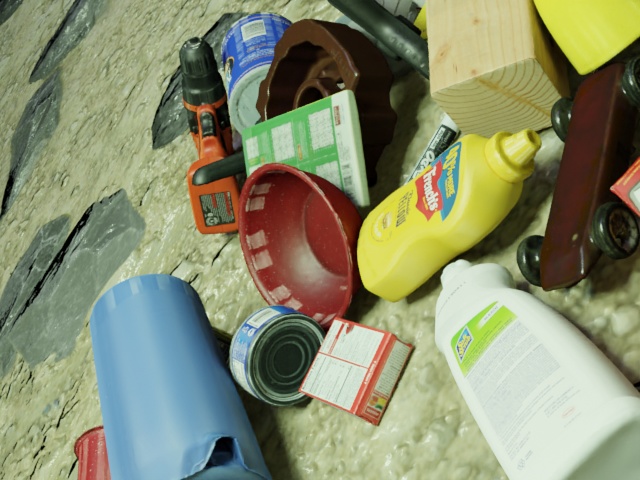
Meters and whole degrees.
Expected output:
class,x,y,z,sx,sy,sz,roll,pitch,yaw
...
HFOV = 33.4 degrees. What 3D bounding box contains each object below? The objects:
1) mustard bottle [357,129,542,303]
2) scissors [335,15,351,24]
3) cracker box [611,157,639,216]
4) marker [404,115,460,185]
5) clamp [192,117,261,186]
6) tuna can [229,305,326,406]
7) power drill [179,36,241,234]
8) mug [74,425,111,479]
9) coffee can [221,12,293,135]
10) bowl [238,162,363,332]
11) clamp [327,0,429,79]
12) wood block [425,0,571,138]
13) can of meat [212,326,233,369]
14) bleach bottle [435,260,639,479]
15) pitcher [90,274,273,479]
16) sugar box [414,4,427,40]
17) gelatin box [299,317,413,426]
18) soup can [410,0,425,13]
class,x,y,z,sx,sy,sz,roll,pitch,yaw
mustard bottle,0.106,-0.030,0.859,0.192,0.058,0.096,-40,28,43
scissors,-0.003,-0.221,1.195,0.201,0.016,0.096,-42,7,-28
cracker box,0.288,-0.025,0.605,0.164,0.072,0.214,-49,31,15
marker,0.095,-0.063,0.975,0.121,0.020,0.020,-59,30,-4
clamp,-0.053,-0.073,1.147,0.039,0.120,0.171,16,53,46
tuna can,-0.034,0.102,0.939,0.034,0.086,0.086,16,75,58
power drill,-0.125,-0.114,1.220,0.057,0.184,0.187,-9,45,1
mug,-0.198,0.246,1.052,0.117,0.093,0.081,108,161,-44
coffee can,-0.059,-0.188,1.238,0.103,0.102,0.140,-44,32,21
bowl,-0.006,0.001,0.978,0.162,0.055,0.162,26,126,42
clamp,0.070,-0.190,0.990,0.036,0.210,0.164,-52,-1,10
wood block,0.148,-0.195,0.906,0.090,0.090,0.206,-17,55,27
can of meat,-0.128,0.129,1.082,0.102,0.057,0.084,5,68,57
bleach bottle,0.141,0.081,0.728,0.103,0.068,0.251,-48,29,14
pitcher,-0.136,0.156,0.947,0.149,0.145,0.243,-29,48,6
sugar box,0.161,-0.260,1.040,0.093,0.048,0.176,12,73,57
gelatin box,0.030,0.109,0.895,0.089,0.030,0.073,9,71,58
soup can,0.093,-0.278,1.100,0.069,0.102,0.068,-36,35,31
